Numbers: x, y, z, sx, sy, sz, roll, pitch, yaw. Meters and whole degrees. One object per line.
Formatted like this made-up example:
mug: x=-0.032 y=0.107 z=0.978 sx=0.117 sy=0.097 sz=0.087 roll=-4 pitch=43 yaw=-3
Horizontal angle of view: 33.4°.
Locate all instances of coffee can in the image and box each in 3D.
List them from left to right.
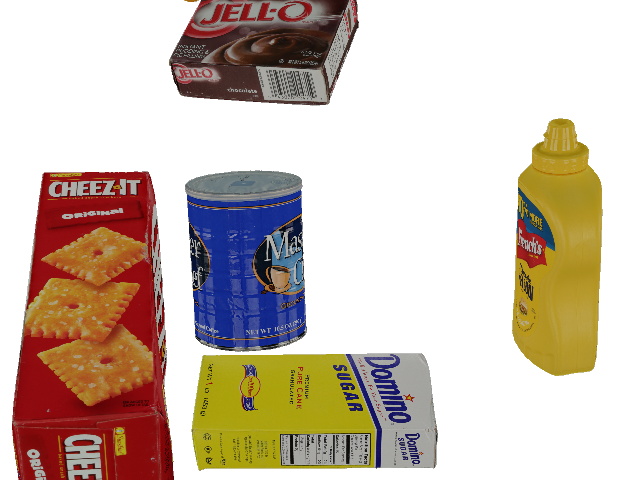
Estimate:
coffee can: x=-0.065 y=0.016 z=0.951 sx=0.103 sy=0.140 sz=0.103 roll=-2 pitch=14 yaw=0

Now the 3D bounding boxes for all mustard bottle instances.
mustard bottle: x=0.180 y=0.000 z=0.814 sx=0.058 sy=0.192 sz=0.096 roll=-6 pitch=26 yaw=-6

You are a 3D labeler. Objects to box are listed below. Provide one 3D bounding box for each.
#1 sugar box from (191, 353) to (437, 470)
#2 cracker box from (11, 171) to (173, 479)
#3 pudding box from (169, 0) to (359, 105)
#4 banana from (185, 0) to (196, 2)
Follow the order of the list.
sugar box: x=-0.004 y=0.126 z=0.801 sx=0.176 sy=0.048 sz=0.093 roll=-3 pitch=31 yaw=1
cracker box: x=-0.117 y=0.083 z=0.581 sx=0.072 sy=0.164 sz=0.214 roll=-2 pitch=34 yaw=-8
pudding box: x=-0.038 y=-0.139 z=0.746 sx=0.113 sy=0.090 sz=0.039 roll=7 pitch=-39 yaw=15
banana: x=-0.071 y=-0.265 z=1.015 sx=0.197 sy=0.070 sz=0.037 roll=-21 pitch=-27 yaw=-45
